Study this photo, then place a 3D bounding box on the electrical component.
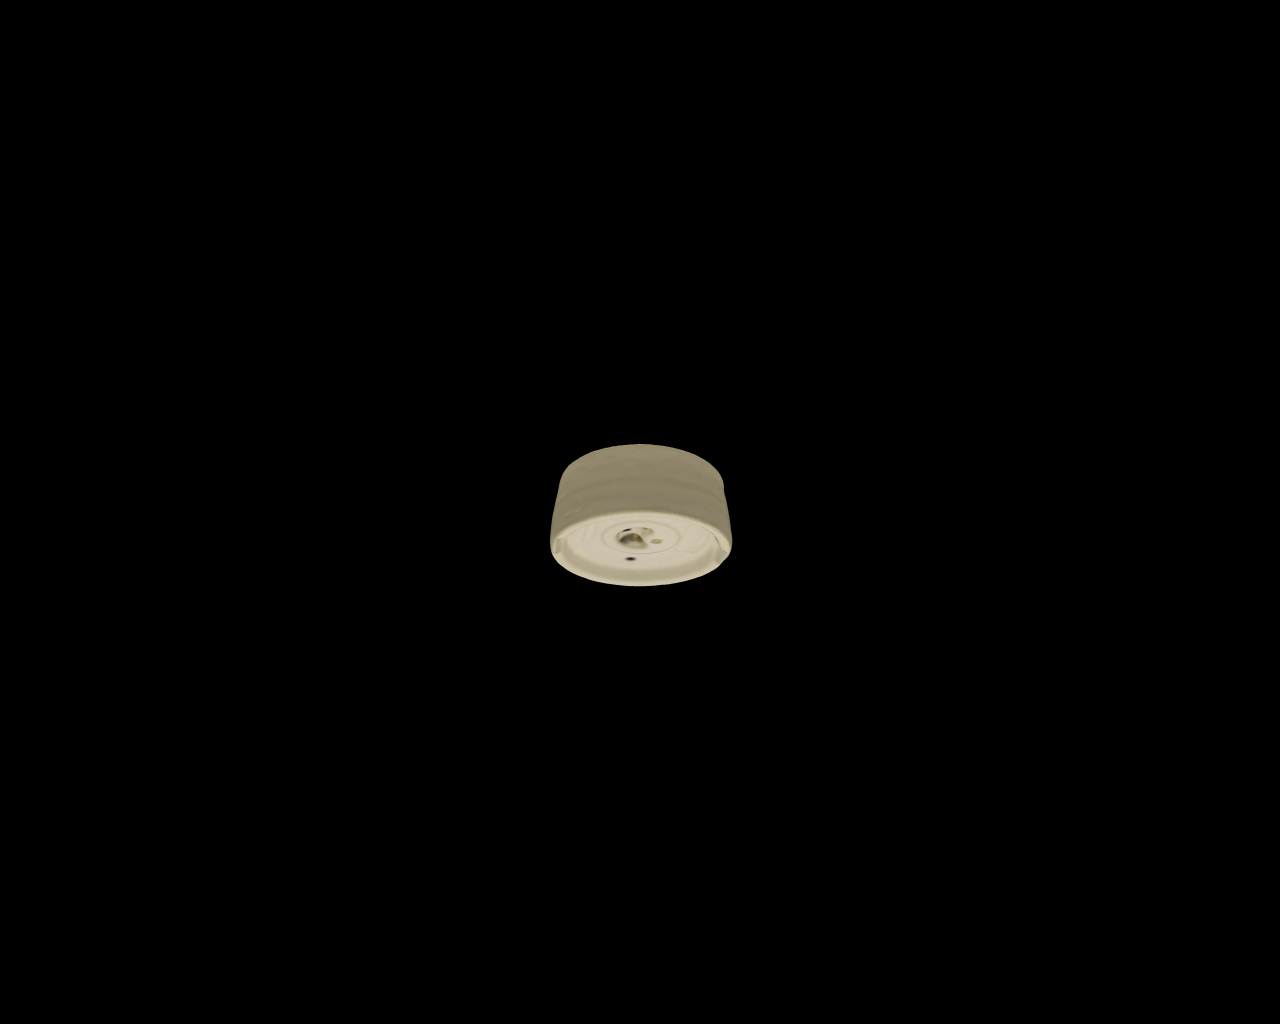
[{"bbox_3d":[0.001,-0.003,0.650,0.108,0.060,0.108,0,-26,0],"label":"electrical component"}]
